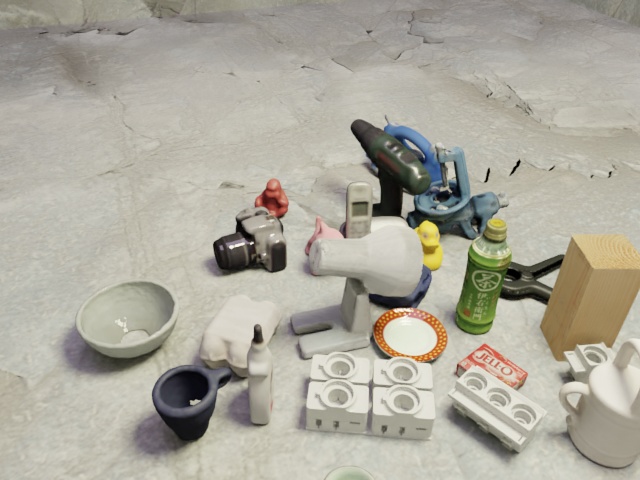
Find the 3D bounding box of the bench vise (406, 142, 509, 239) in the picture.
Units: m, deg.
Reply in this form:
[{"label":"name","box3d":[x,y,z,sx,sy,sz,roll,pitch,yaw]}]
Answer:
[{"label":"bench vise","box3d":[0.293,-0.111,1.214,0.208,0.220,0.121,-11,38,-16]}]

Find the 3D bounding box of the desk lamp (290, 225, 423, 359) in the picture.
[{"label":"desk lamp","box3d":[0.058,0.079,0.957,0.203,0.214,0.117,-10,38,-15]}]

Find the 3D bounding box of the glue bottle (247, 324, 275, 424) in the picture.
[{"label":"glue bottle","box3d":[-0.088,0.189,0.838,0.037,0.173,0.078,0,37,-2]}]

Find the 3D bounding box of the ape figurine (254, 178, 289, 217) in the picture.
[{"label":"ape figurine","box3d":[-0.106,-0.096,1.285,0.077,0.092,0.076,15,39,17]}]

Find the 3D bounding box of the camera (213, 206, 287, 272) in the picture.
[{"label":"camera","box3d":[-0.148,-0.003,1.152,0.137,0.101,0.142,-15,40,-21]}]

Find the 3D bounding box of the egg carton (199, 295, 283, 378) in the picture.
[{"label":"egg carton","box3d":[-0.132,0.157,0.965,0.107,0.069,0.150,12,38,13]}]

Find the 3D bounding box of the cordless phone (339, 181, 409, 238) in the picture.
[{"label":"cordless phone","box3d":[0.111,-0.032,1.131,0.148,0.185,0.094,-7,38,-11]}]

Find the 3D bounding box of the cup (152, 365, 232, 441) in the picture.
[{"label":"cup","box3d":[-0.180,0.238,0.834,0.118,0.095,0.091,-24,43,-29]}]

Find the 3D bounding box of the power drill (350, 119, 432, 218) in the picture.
[{"label":"power drill","box3d":[0.140,-0.132,1.245,0.076,0.208,0.228,-25,44,-31]}]

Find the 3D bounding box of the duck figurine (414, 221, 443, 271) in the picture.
[{"label":"duck figurine","box3d":[0.217,0.000,1.175,0.077,0.086,0.104,-6,37,-10]}]

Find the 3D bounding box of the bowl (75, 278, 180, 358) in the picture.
[{"label":"bowl","box3d":[-0.318,0.144,0.971,0.167,0.075,0.167,1,37,-1]}]

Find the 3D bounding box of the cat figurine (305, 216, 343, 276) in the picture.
[{"label":"cat figurine","box3d":[0.010,0.004,1.135,0.067,0.118,0.127,-7,38,-11]}]

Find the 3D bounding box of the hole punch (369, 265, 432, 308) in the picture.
[{"label":"hole punch","box3d":[0.155,0.069,1.076,0.100,0.091,0.109,20,40,22]}]

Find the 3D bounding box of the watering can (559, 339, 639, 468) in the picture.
[{"label":"watering can","box3d":[0.432,0.219,0.801,0.173,0.194,0.100,-7,38,-11]}]

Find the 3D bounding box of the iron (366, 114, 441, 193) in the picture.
[{"label":"iron","box3d":[0.233,-0.203,1.401,0.119,0.141,0.257,-25,44,-31]}]
